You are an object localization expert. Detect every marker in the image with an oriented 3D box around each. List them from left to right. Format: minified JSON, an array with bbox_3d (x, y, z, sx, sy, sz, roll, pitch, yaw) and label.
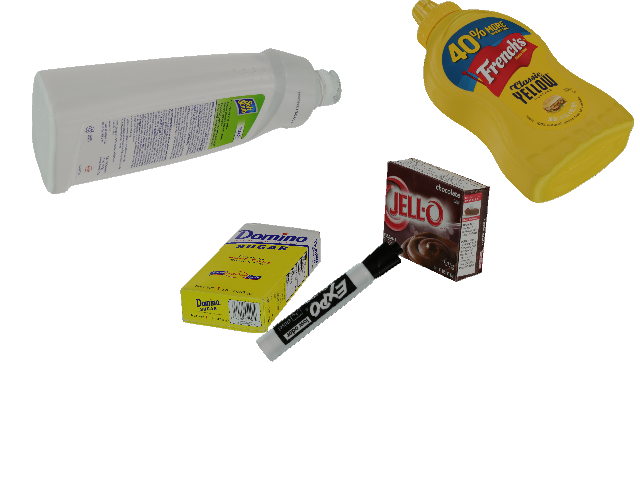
[{"bbox_3d":[0.008,0.041,0.748,0.121,0.020,0.020,-37,1,-1],"label":"marker"}]

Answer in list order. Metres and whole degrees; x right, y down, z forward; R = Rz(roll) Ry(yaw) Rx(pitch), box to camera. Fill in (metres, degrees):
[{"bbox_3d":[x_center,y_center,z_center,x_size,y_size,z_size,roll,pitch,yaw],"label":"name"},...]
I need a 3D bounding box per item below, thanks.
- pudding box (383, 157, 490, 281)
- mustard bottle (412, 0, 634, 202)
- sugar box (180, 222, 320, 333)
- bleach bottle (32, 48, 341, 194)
[{"bbox_3d":[0.108,-0.022,1.017,0.039,0.090,0.114,-14,25,-35],"label":"pudding box"},{"bbox_3d":[0.134,-0.118,0.797,0.096,0.192,0.058,-32,-28,-17],"label":"mustard bottle"},{"bbox_3d":[-0.070,0.035,1.138,0.093,0.048,0.176,7,28,17],"label":"sugar box"},{"bbox_3d":[-0.103,-0.105,0.872,0.250,0.068,0.103,-11,-31,-23],"label":"bleach bottle"}]
